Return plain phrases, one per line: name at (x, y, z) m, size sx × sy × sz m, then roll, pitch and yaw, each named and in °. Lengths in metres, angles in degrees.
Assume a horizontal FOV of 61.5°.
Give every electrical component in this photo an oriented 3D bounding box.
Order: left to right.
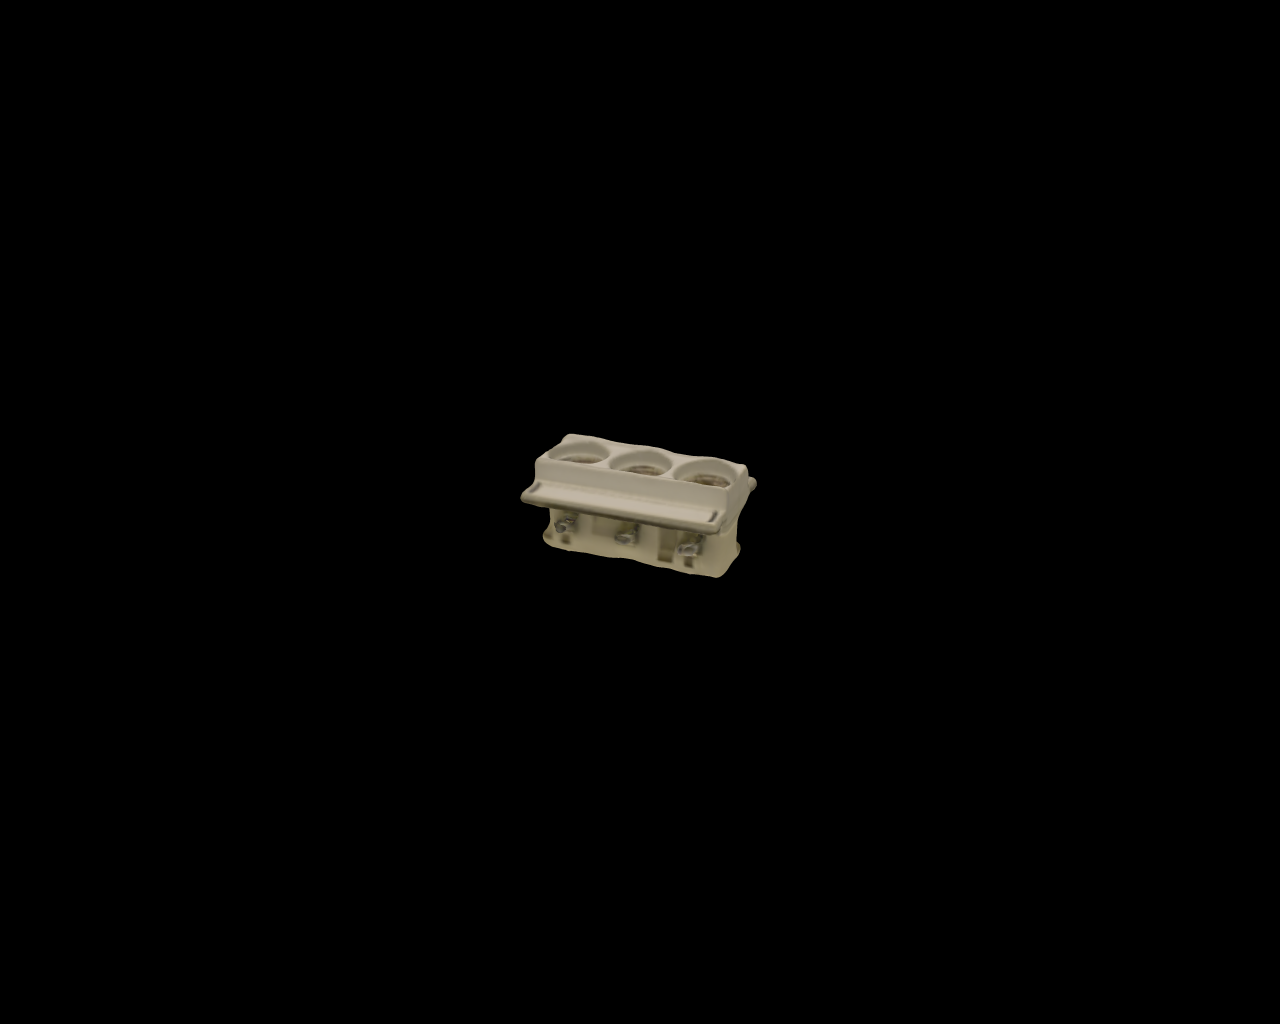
electrical component at (0.001, -0.003, 0.650) m, size 0.121 × 0.063 × 0.079 m, roll 10°, pitch 28°, yaw 20°
